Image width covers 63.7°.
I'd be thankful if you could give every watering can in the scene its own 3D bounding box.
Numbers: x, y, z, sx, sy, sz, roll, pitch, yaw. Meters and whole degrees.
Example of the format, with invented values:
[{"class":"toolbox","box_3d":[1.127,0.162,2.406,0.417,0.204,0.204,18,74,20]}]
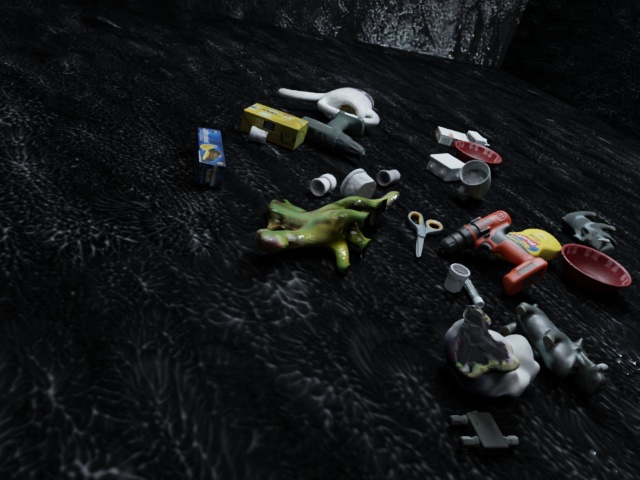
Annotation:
[{"class":"watering can","box_3d":[0.047,-0.468,1.754,0.349,0.102,0.228,23,30,10]}]

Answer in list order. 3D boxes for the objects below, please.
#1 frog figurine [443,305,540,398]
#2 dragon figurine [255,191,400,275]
[{"class":"frog figurine","box_3d":[0.275,0.192,0.827,0.139,0.123,0.157,35,-2,43]},{"class":"dragon figurine","box_3d":[0.003,-0.054,1.076,0.243,0.120,0.417,18,27,17]}]
